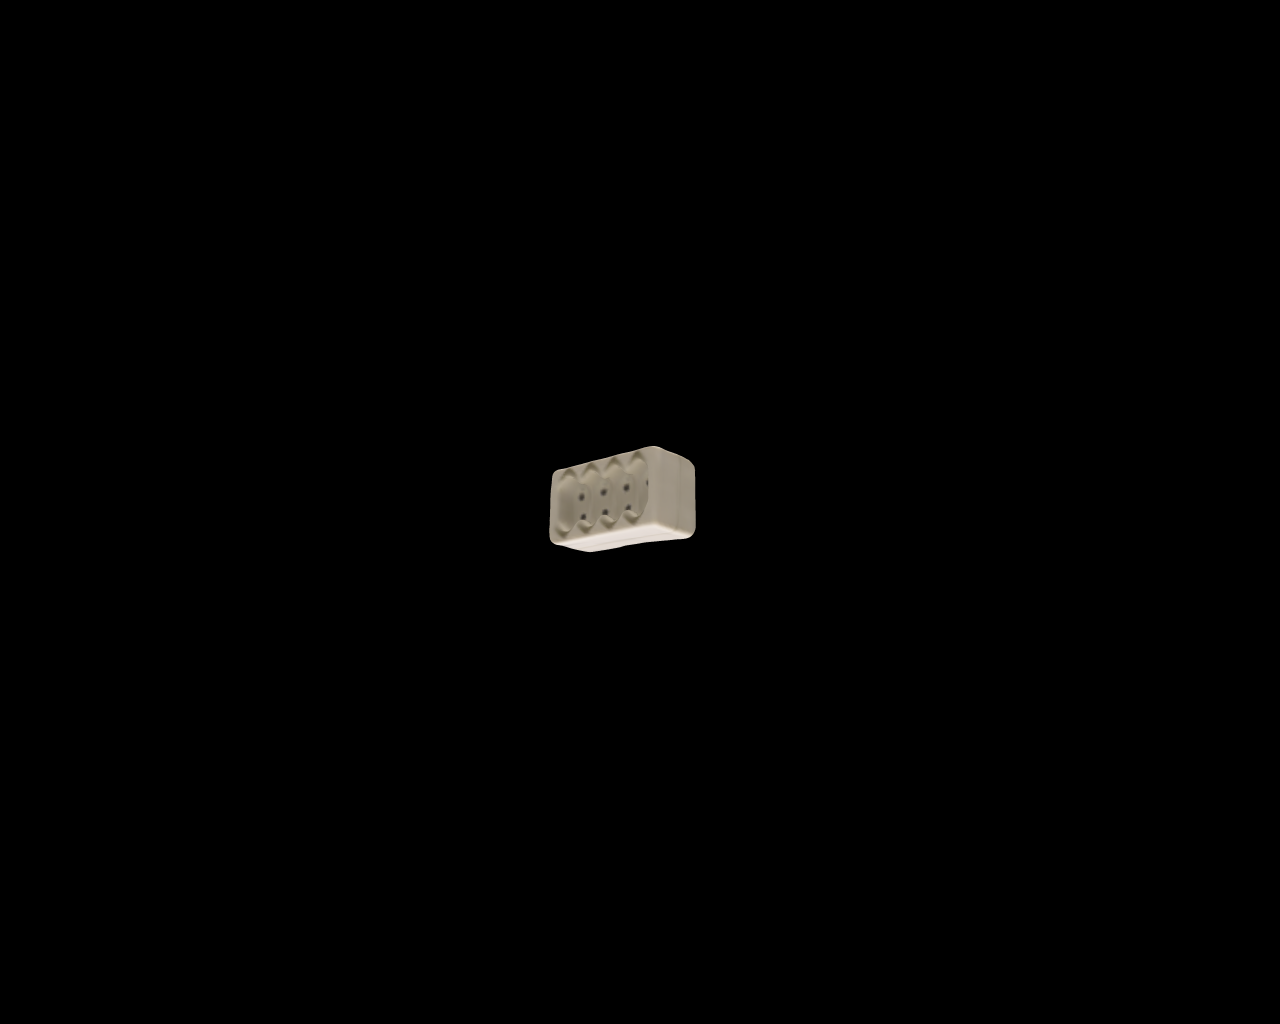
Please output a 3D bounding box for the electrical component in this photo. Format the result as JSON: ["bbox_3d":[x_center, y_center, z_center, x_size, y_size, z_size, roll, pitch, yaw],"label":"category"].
[{"bbox_3d":[0.001,-0.003,0.650,0.083,0.047,0.076,-11,-17,37],"label":"electrical component"}]
